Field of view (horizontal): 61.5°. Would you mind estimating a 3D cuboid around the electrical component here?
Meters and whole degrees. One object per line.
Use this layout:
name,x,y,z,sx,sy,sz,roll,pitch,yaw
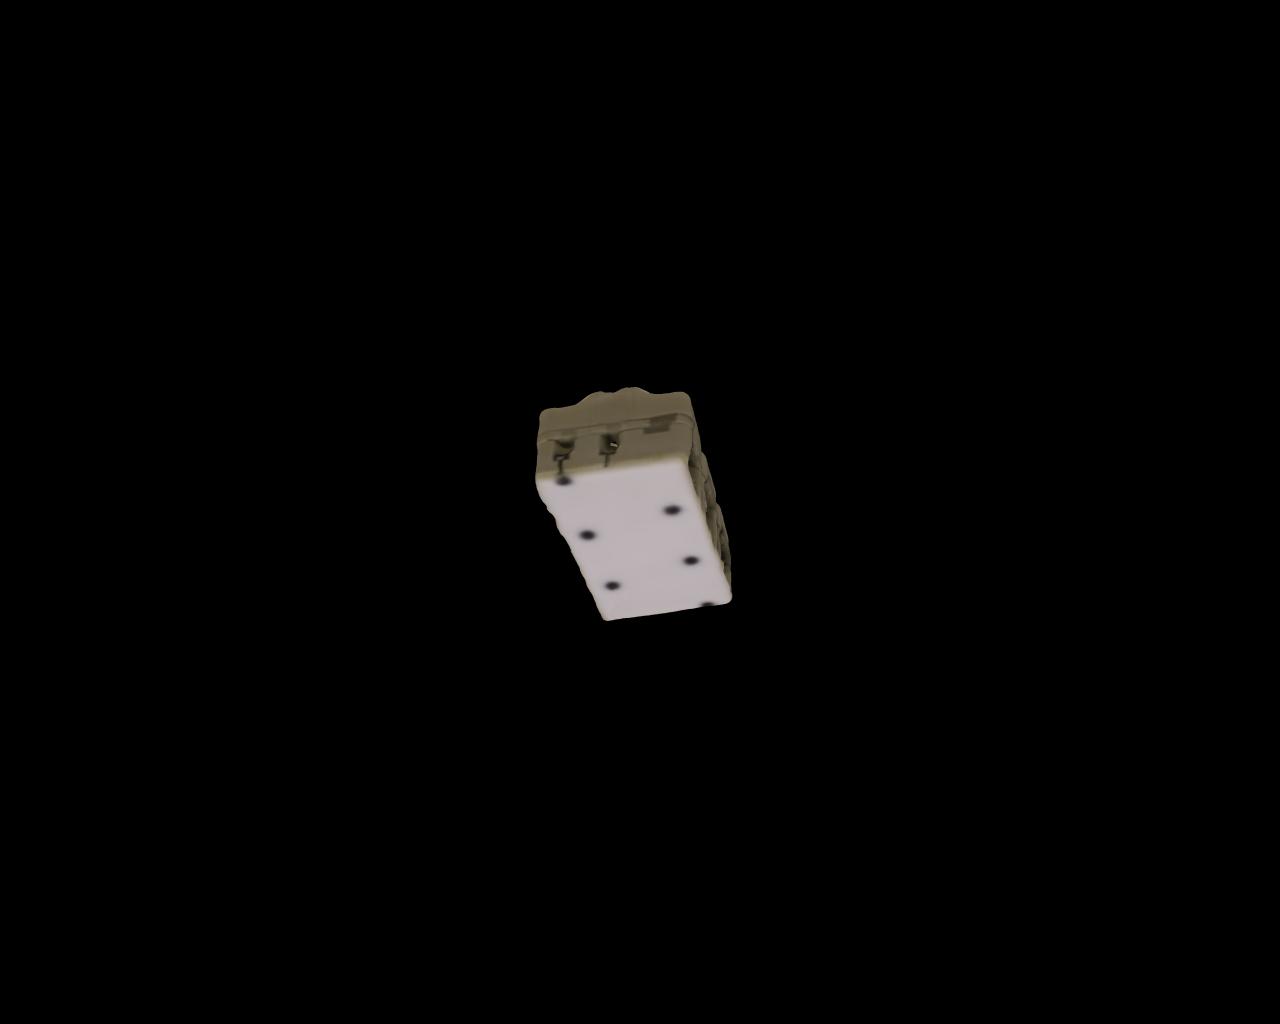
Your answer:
electrical component,0.001,-0.003,0.650,0.089,0.062,0.150,-8,-39,10
